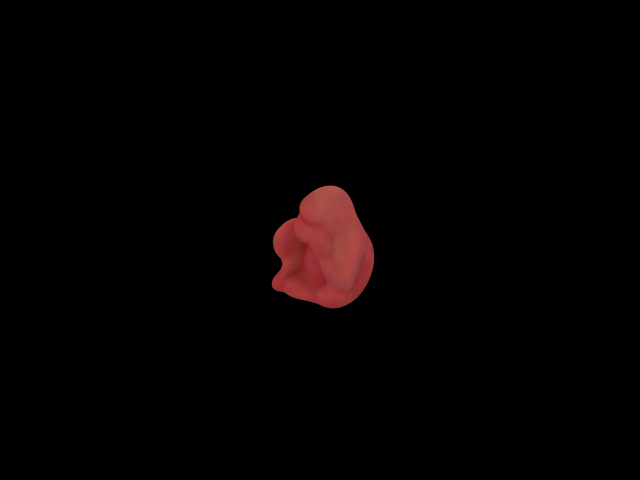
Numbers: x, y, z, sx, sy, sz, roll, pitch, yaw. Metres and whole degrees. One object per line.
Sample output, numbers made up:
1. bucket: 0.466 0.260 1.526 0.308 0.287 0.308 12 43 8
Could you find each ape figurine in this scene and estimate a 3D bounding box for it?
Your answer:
1. ape figurine: 0.004 0.001 0.400 0.076 0.092 0.077 -14 43 -15
